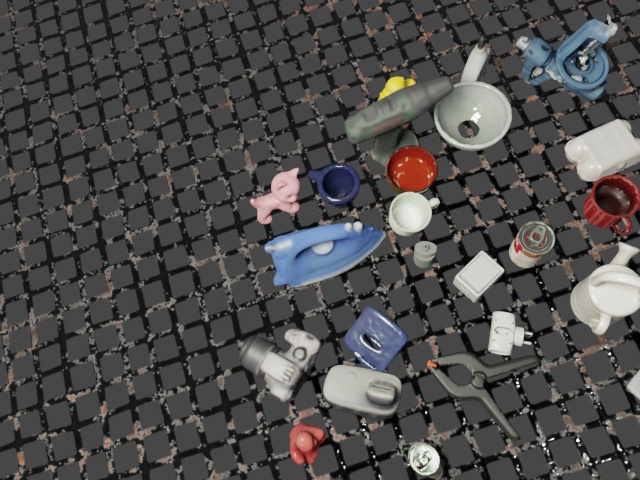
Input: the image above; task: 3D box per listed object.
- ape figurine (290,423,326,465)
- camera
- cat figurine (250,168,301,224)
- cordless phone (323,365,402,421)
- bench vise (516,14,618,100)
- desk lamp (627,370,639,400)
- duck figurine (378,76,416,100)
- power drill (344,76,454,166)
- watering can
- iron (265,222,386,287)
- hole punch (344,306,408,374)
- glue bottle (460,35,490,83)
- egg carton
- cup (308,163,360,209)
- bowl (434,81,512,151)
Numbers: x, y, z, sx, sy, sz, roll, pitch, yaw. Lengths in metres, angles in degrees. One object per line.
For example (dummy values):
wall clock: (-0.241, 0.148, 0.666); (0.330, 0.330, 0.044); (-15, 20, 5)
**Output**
ape figurine: (-0.027, 0.381, 1.078); (0.078, 0.092, 0.076); (-29, 70, -3)
camera: (-0.085, 0.230, 1.131); (0.136, 0.101, 0.143); (27, 76, 15)
cat figurine: (-0.092, -0.100, 1.235); (0.128, 0.118, 0.067); (-25, 70, -2)
cordless phone: (0.076, 0.275, 1.053); (0.147, 0.185, 0.094); (7, 72, 9)
bench vise: (0.521, -0.390, 1.210); (0.207, 0.220, 0.121); (9, 73, 10)
desk lamp: (0.673, 0.212, 0.991); (0.117, 0.214, 0.203); (41, 80, 18)
duck figurine: (0.176, -0.340, 1.303); (0.104, 0.086, 0.077); (-36, 71, -6)
power drill: (0.166, -0.245, 1.207); (0.229, 0.208, 0.075); (-21, 70, -1)
watering can: (0.542, 0.088, 1.059); (0.101, 0.194, 0.173); (0, 71, 7)
iron: (0.011, 0.004, 1.176); (0.258, 0.141, 0.118); (-18, 70, 0)
hole punch: (0.110, 0.199, 1.125); (0.108, 0.091, 0.101); (38, 79, 17)
glue bottle: (0.344, -0.390, 1.255); (0.037, 0.173, 0.078); (32, 78, 16)
egg carton: (0.603, -0.188, 1.212); (0.150, 0.069, 0.107); (-25, 70, -2)
cup: (0.031, -0.110, 1.237); (0.117, 0.095, 0.092); (21, 75, 13)
bowl: (0.333, -0.261, 1.265); (0.167, 0.075, 0.167); (-2, 71, 6)
